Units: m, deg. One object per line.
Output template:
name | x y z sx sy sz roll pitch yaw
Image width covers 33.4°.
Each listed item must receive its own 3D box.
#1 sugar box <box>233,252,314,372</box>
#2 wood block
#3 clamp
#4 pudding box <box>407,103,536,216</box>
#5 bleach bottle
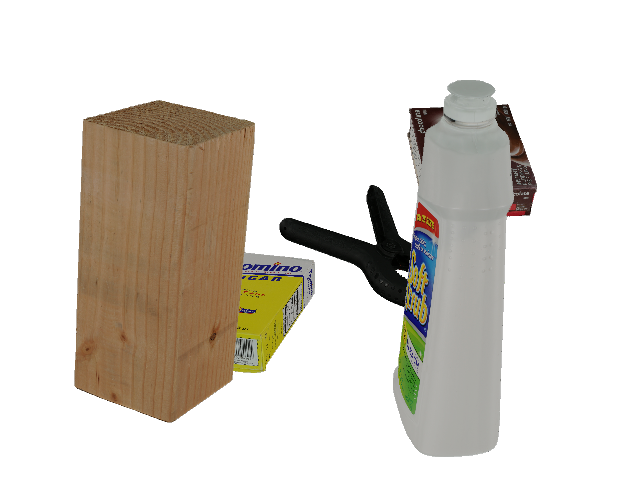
sugar box | -0.072 0.064 1.032 0.093 0.048 0.176 6 26 14
wood block | -0.114 0.013 0.775 0.090 0.206 0.090 16 22 24
clamp | 0.064 0.019 1.213 0.164 0.036 0.210 -17 50 -36
pudding box | 0.126 -0.068 0.908 0.090 0.039 0.113 -2 43 -5
bleach bottle | 0.088 0.015 0.694 0.068 0.251 0.102 -3 30 -5
